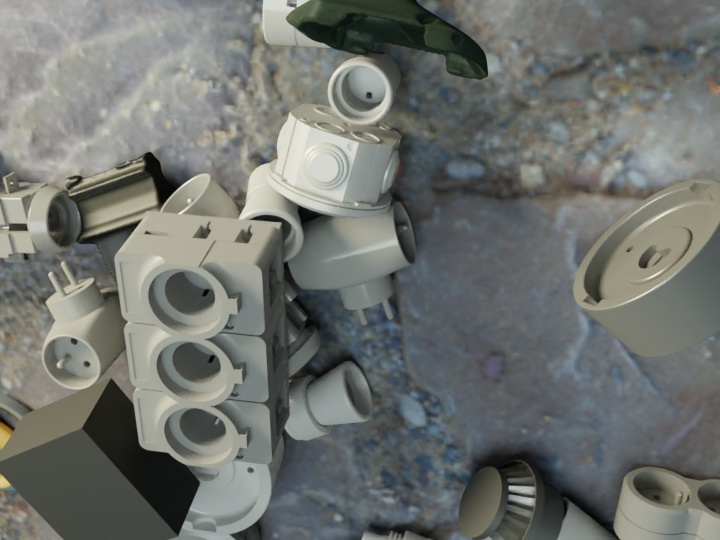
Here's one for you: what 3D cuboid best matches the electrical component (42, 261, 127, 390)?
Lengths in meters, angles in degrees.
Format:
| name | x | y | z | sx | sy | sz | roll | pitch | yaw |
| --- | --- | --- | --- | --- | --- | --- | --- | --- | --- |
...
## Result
| name | x | y | z | sx | sy | sz | roll | pitch | yaw |
| --- | --- | --- | --- | --- | --- | --- | --- | --- | --- |
| electrical component | -0.196 | 0.032 | 0.759 | 0.044 | 0.077 | 0.079 | -18 | 109 | 20 |

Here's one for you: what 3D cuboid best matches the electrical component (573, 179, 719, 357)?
| name | x | y | z | sx | sy | sz | roll | pitch | yaw |
| --- | --- | --- | --- | --- | --- | --- | --- | --- | --- |
| electrical component | 0.190 | 0.004 | 0.645 | 0.108 | 0.108 | 0.060 | -37 | 107 | 24 |

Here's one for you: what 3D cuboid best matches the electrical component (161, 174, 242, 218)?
| name | x | y | z | sx | sy | sz | roll | pitch | yaw |
| --- | --- | --- | --- | --- | --- | --- | --- | --- | --- |
| electrical component | -0.105 | -0.010 | 0.717 | 0.079 | 0.043 | 0.077 | -45 | 117 | -8 |

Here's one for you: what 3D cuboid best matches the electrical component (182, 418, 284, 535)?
| name | x | y | z | sx | sy | sz | roll | pitch | yaw |
| --- | --- | --- | --- | --- | --- | --- | --- | --- | --- |
| electrical component | -0.108 | 0.133 | 0.793 | 0.108 | 0.060 | 0.108 | 6 | 116 | 12 |

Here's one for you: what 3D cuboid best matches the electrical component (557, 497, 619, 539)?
| name | x | y | z | sx | sy | sz | roll | pitch | yaw |
| --- | --- | --- | --- | --- | --- | --- | --- | --- | --- |
| electrical component | 0.166 | 0.205 | 0.773 | 0.081 | 0.043 | 0.043 | 39 | 116 | -6 |

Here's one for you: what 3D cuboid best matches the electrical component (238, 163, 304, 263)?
| name | x | y | z | sx | sy | sz | roll | pitch | yaw |
| --- | --- | --- | --- | --- | --- | --- | --- | --- | --- |
| electrical component | -0.058 | -0.040 | 0.701 | 0.044 | 0.065 | 0.044 | 0 | 128 | 0 |

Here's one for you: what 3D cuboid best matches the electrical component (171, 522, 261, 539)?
| name | x | y | z | sx | sy | sz | roll | pitch | yaw |
| --- | --- | --- | --- | --- | --- | --- | --- | --- | --- |
| electrical component | -0.118 | 0.216 | 0.839 | 0.080 | 0.051 | 0.080 | 5 | 115 | 11 |

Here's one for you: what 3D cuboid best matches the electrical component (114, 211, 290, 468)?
| name | x | y | z | sx | sy | sz | roll | pitch | yaw |
| --- | --- | --- | --- | --- | --- | --- | --- | --- | --- |
| electrical component | -0.096 | 0.046 | 0.678 | 0.089 | 0.061 | 0.150 | 5 | 121 | 9 |

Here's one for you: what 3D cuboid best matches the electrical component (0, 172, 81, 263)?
| name | x | y | z | sx | sy | sz | roll | pitch | yaw |
| --- | --- | --- | --- | --- | --- | --- | --- | --- | --- |
| electrical component | -0.230 | -0.035 | 0.755 | 0.055 | 0.048 | 0.066 | 2 | 114 | 20 |

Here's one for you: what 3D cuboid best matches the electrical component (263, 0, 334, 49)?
| name | x | y | z | sx | sy | sz | roll | pitch | yaw |
| --- | --- | --- | --- | --- | --- | --- | --- | --- | --- |
| electrical component | -0.029 | -0.161 | 0.647 | 0.047 | 0.055 | 0.055 | 8 | 115 | 5 |

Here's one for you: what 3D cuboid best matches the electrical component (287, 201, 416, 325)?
| name | x | y | z | sx | sy | sz | roll | pitch | yaw |
| --- | --- | --- | --- | --- | --- | --- | --- | --- | --- |
| electrical component | 0.000 | 0.000 | 0.718 | 0.077 | 0.044 | 0.079 | -13 | 110 | 18 |

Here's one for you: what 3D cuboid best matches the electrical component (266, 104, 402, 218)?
| name | x | y | z | sx | sy | sz | roll | pitch | yaw |
| --- | --- | --- | --- | --- | --- | --- | --- | --- | --- |
| electrical component | -0.015 | -0.068 | 0.672 | 0.080 | 0.080 | 0.051 | 18 | 111 | 4 |

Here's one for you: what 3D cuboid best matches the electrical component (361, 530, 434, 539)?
| name | x | y | z | sx | sy | sz | roll | pitch | yaw |
| --- | --- | --- | --- | --- | --- | --- | --- | --- | --- |
| electrical component | 0.030 | 0.213 | 0.813 | 0.061 | 0.035 | 0.035 | 20 | 117 | 6 |

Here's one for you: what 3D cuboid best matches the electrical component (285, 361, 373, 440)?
| name | x | y | z | sx | sy | sz | roll | pitch | yaw |
| --- | --- | --- | --- | --- | --- | --- | --- | --- | --- |
| electrical component | -0.025 | 0.094 | 0.766 | 0.055 | 0.045 | 0.045 | -22 | 107 | 21 |

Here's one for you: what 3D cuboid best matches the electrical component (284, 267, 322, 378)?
| name | x | y | z | sx | sy | sz | roll | pitch | yaw |
| --- | --- | --- | --- | --- | --- | --- | --- | --- | --- |
| electrical component | -0.064 | 0.045 | 0.745 | 0.078 | 0.058 | 0.057 | -36 | 101 | 17 |

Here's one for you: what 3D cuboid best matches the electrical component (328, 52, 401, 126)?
| name | x | y | z | sx | sy | sz | roll | pitch | yaw |
| --- | --- | --- | --- | --- | --- | --- | --- | --- | --- |
| electrical component | 0.005 | -0.114 | 0.664 | 0.040 | 0.046 | 0.040 | 5 | 115 | 11 |

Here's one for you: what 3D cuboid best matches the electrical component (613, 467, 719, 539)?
| name | x | y | z | sx | sy | sz | roll | pitch | yaw |
| --- | --- | --- | --- | --- | --- | --- | --- | --- | --- |
| electrical component | 0.245 | 0.189 | 0.743 | 0.138 | 0.052 | 0.073 | 9 | 115 | 8 |
